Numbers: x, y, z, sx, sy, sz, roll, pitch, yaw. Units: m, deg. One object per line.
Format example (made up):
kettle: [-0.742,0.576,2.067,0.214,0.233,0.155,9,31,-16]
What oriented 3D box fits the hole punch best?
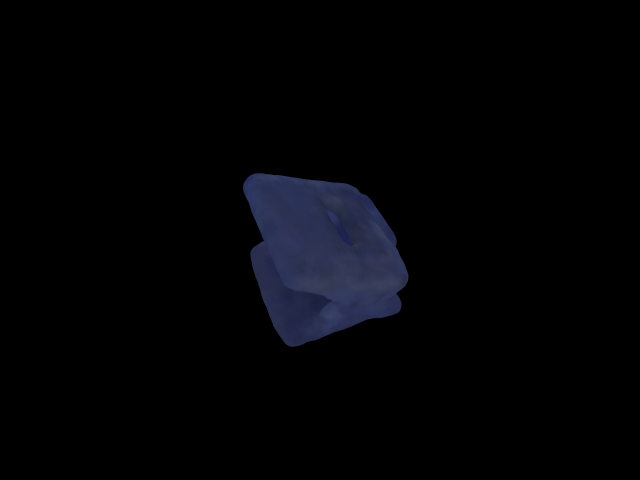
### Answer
hole punch: [0.004,0.001,0.400,0.101,0.091,0.108,-17,51,-14]
